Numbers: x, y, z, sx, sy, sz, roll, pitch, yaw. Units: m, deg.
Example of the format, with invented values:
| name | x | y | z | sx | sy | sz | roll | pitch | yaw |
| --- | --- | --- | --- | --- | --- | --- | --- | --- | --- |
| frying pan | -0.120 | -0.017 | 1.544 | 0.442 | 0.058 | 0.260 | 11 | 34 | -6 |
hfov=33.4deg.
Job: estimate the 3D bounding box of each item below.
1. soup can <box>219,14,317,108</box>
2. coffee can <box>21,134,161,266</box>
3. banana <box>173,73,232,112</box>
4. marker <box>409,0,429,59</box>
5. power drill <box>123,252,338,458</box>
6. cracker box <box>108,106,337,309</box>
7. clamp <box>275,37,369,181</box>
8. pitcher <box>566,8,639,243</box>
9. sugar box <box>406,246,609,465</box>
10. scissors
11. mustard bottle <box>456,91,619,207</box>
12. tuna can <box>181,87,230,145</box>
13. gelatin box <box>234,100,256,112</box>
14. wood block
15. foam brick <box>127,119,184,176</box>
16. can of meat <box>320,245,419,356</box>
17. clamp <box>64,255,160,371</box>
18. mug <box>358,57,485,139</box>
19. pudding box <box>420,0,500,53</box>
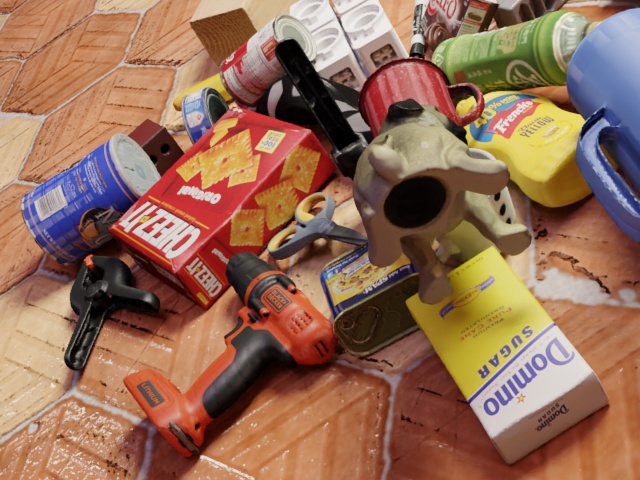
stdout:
| name | x | y | z | sx | sy | sz | roll | pitch | yaw |
| --- | --- | --- | --- | --- | --- | --- | --- | --- | --- |
| soup can | -0.061 | -0.210 | 1.251 | 0.102 | 0.068 | 0.068 | -33 | 31 | 38 |
| coffee can | -0.269 | -0.047 | 1.273 | 0.140 | 0.102 | 0.103 | -31 | 36 | 14 |
| banana | -0.099 | -0.217 | 1.372 | 0.198 | 0.069 | 0.037 | -28 | 72 | 24 |
| marker | 0.119 | -0.249 | 1.271 | 0.020 | 0.020 | 0.121 | -15 | 41 | 25 |
| power drill | -0.093 | 0.102 | 1.016 | 0.187 | 0.057 | 0.185 | -41 | 37 | -7 |
| cracker box | -0.111 | -0.045 | 1.181 | 0.213 | 0.072 | 0.164 | -47 | 37 | -14 |
| clamp | 0.025 | -0.090 | 1.008 | 0.036 | 0.209 | 0.165 | -31 | 60 | 5 |
| pitcher | 0.282 | -0.078 | 0.829 | 0.145 | 0.149 | 0.243 | -45 | 40 | 18 |
| sugar box | 0.145 | 0.087 | 0.857 | 0.093 | 0.048 | 0.176 | -34 | 35 | 2 |
| scissors | -0.007 | 0.001 | 1.054 | 0.096 | 0.016 | 0.202 | -43 | 19 | 6 |
| mustard bottle | 0.191 | -0.098 | 1.015 | 0.096 | 0.058 | 0.192 | -35 | 35 | -12 |
| tuna can | -0.133 | -0.141 | 1.293 | 0.034 | 0.086 | 0.086 | -19 | 39 | 17 |
| gelatin box | -0.054 | -0.177 | 1.317 | 0.089 | 0.030 | 0.073 | -38 | 37 | -3 |
| wood block | -0.090 | -0.339 | 1.475 | 0.091 | 0.090 | 0.206 | -9 | 43 | 31 |
| foam brick | -0.222 | -0.106 | 1.352 | 0.078 | 0.053 | 0.051 | -45 | 38 | -12 |
| can of meat | 0.054 | 0.044 | 0.967 | 0.102 | 0.057 | 0.084 | -29 | 35 | 7 |
| clamp | -0.247 | 0.074 | 1.186 | 0.120 | 0.039 | 0.172 | -36 | 30 | -8 |
| mug | 0.100 | -0.117 | 1.016 | 0.117 | 0.093 | 0.081 | -16 | 42 | 3 |
| pudding box | 0.153 | -0.252 | 1.191 | 0.039 | 0.090 | 0.113 | 7 | 35 | -19 |
